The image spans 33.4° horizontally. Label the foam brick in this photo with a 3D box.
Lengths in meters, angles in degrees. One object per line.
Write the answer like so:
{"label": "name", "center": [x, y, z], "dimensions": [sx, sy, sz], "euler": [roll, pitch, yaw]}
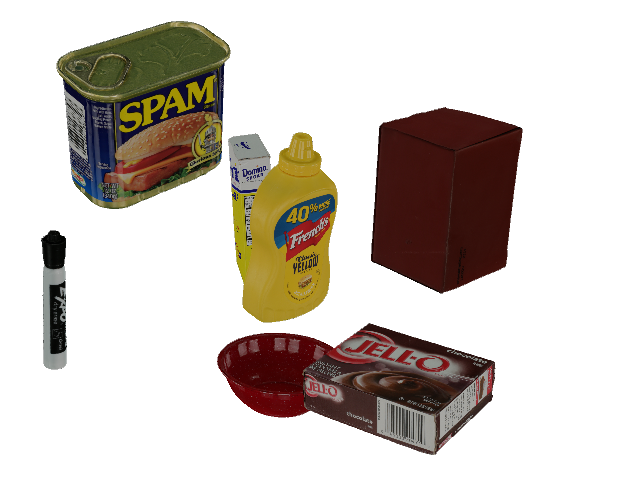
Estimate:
{"label": "foam brick", "center": [0.062, -0.022, 0.539], "dimensions": [0.052, 0.078, 0.051], "euler": [-19, 32, -39]}

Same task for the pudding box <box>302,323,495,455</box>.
{"label": "pudding box", "center": [0.057, 0.105, 0.778], "dimensions": [0.114, 0.039, 0.089], "euler": [17, 29, 31]}

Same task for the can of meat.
{"label": "can of meat", "center": [-0.107, -0.077, 0.656], "dimensions": [0.101, 0.084, 0.057], "euler": [-26, 49, -33]}

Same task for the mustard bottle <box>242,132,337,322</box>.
{"label": "mustard bottle", "center": [-0.027, -0.016, 1.053], "dimensions": [0.096, 0.192, 0.058], "euler": [-19, 38, -37]}

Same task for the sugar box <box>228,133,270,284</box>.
{"label": "sugar box", "center": [-0.086, -0.035, 1.331], "dimensions": [0.048, 0.176, 0.093], "euler": [-9, 24, -10]}

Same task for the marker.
{"label": "marker", "center": [-0.213, 0.048, 0.853], "dimensions": [0.020, 0.121, 0.020], "euler": [5, 26, -3]}

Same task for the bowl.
{"label": "bowl", "center": [-0.049, 0.175, 1.336], "dimensions": [0.162, 0.055, 0.162], "euler": [3, 21, -1]}
